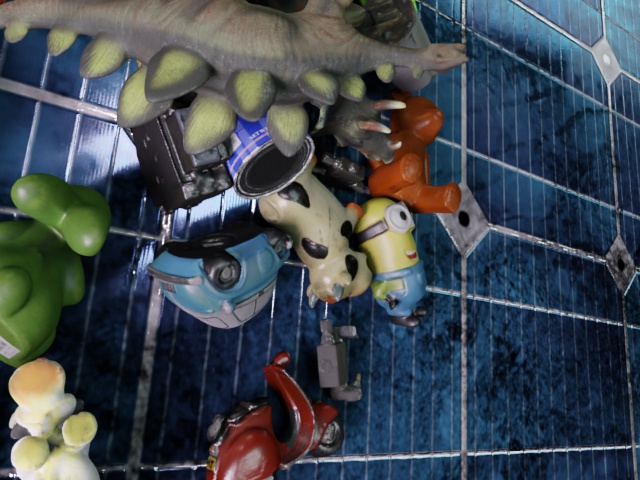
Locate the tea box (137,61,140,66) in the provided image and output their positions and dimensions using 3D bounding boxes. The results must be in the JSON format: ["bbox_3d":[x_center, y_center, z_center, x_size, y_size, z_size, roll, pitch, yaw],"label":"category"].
[{"bbox_3d":[-0.181,-0.280,0.609,0.068,0.098,0.169,-15,91,-35],"label":"tea box"}]

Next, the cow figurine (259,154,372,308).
[{"bbox_3d":[-0.001,-0.002,0.685,0.194,0.085,0.127,49,52,-19],"label":"cow figurine"}]

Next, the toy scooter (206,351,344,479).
[{"bbox_3d":[-0.058,0.207,0.611,0.184,0.075,0.135,-18,92,-38],"label":"toy scooter"}]

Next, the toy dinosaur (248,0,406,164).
[{"bbox_3d":[-0.024,-0.273,0.658,0.131,0.192,0.404,-21,94,-37],"label":"toy dinosaur"}]

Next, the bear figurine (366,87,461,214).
[{"bbox_3d":[0.147,-0.138,0.789,0.120,0.132,0.196,32,70,-26],"label":"bear figurine"}]

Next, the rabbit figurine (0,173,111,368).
[{"bbox_3d":[-0.256,0.003,0.486,0.121,0.159,0.170,36,47,-13],"label":"rabbit figurine"}]

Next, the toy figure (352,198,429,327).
[{"bbox_3d":[0.098,0.030,0.748,0.089,0.082,0.180,-11,98,7],"label":"toy figure"}]

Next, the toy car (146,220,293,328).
[{"bbox_3d":[-0.105,0.043,0.605,0.161,0.109,0.102,-25,118,-46],"label":"toy car"}]

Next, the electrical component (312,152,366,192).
[{"bbox_3d":[0.031,-0.092,0.736,0.094,0.063,0.021,22,70,-30],"label":"electrical component"}]

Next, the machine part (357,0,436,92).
[{"bbox_3d":[0.109,-0.262,0.731,0.243,0.079,0.079,5,76,-68],"label":"machine part"}]

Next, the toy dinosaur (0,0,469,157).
[{"bbox_3d":[-0.102,-0.183,0.488,0.472,0.105,0.198,8,67,2],"label":"toy dinosaur"}]

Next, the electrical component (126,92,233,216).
[{"bbox_3d":[-0.149,-0.093,0.572,0.058,0.134,0.114,-23,93,-33],"label":"electrical component"}]

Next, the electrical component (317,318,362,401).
[{"bbox_3d":[0.026,0.153,0.685,0.078,0.045,0.102,48,37,-72],"label":"electrical component"}]

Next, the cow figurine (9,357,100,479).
[{"bbox_3d":[-0.239,0.195,0.489,0.068,0.098,0.167,-11,68,-30],"label":"cow figurine"}]
